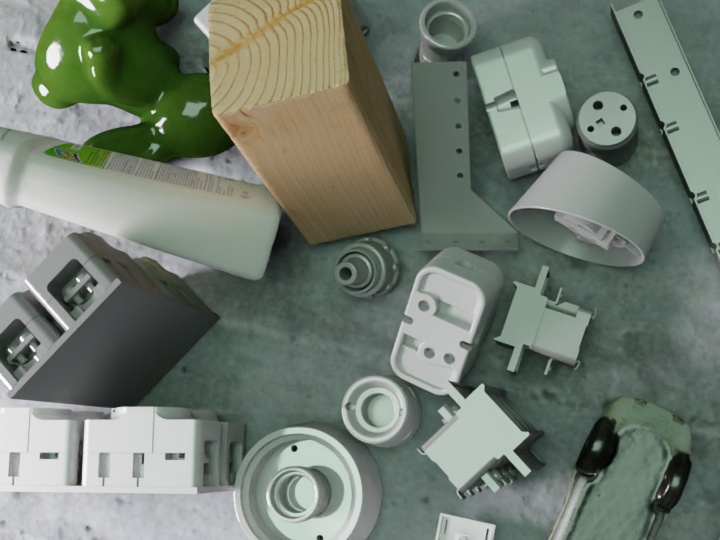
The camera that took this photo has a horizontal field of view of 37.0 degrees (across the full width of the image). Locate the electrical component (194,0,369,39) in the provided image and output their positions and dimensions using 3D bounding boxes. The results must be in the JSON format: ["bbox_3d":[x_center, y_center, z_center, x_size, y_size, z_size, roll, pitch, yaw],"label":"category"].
[{"bbox_3d":[-0.059,-0.194,0.845,0.109,0.109,0.056,-42,71,3],"label":"electrical component"}]

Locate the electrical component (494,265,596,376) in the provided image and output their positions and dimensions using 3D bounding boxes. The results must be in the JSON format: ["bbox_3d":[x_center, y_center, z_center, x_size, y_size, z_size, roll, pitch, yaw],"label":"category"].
[{"bbox_3d":[0.137,0.042,0.795,0.064,0.042,0.081,18,85,12],"label":"electrical component"}]

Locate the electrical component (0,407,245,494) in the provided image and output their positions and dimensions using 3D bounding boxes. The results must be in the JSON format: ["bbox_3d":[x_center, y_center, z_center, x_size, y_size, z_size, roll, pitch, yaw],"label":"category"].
[{"bbox_3d":[-0.192,0.137,0.819,0.186,0.105,0.060,-2,80,12],"label":"electrical component"}]

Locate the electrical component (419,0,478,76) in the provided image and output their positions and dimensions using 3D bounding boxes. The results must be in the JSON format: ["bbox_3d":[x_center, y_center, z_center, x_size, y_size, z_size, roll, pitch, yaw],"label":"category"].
[{"bbox_3d":[0.065,-0.175,0.836,0.044,0.065,0.044,1,71,-3],"label":"electrical component"}]

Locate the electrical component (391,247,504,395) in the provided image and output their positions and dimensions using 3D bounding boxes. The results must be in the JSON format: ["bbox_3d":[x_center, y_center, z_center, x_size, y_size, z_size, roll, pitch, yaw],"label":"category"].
[{"bbox_3d":[0.066,0.035,0.790,0.054,0.059,0.095,24,117,15],"label":"electrical component"}]

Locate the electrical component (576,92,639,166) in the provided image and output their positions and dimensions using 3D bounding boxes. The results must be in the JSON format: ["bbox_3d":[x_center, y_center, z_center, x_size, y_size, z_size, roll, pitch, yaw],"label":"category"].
[{"bbox_3d":[0.185,-0.105,0.802,0.045,0.055,0.045,-2,80,14],"label":"electrical component"}]

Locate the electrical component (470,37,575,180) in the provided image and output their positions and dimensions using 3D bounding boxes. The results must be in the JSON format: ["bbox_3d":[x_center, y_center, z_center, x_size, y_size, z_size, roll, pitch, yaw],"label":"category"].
[{"bbox_3d":[0.127,-0.124,0.819,0.059,0.054,0.095,-18,77,9],"label":"electrical component"}]

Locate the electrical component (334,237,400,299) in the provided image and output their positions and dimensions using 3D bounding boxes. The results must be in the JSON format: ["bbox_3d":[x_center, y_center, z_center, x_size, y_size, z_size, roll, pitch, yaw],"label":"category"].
[{"bbox_3d":[0.000,0.000,0.820,0.048,0.062,0.048,2,96,20],"label":"electrical component"}]

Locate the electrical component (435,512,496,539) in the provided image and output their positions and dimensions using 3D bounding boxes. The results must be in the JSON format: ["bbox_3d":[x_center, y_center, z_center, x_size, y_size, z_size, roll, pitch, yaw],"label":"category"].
[{"bbox_3d":[0.069,0.218,0.768,0.042,0.064,0.081,9,82,13],"label":"electrical component"}]

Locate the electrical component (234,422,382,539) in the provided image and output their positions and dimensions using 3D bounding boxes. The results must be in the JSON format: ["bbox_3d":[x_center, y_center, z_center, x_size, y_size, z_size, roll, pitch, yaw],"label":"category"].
[{"bbox_3d":[-0.042,0.167,0.803,0.108,0.060,0.108,-2,80,12],"label":"electrical component"}]

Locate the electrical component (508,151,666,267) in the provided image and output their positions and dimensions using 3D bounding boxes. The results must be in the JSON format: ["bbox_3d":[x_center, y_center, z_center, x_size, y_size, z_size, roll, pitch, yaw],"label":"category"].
[{"bbox_3d":[0.166,-0.039,0.774,0.099,0.099,0.064,34,83,16],"label":"electrical component"}]

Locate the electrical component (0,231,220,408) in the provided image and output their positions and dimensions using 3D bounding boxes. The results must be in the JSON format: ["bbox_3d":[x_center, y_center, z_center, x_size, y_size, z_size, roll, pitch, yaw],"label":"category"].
[{"bbox_3d":[-0.191,0.041,0.793,0.105,0.186,0.060,-46,74,2],"label":"electrical component"}]

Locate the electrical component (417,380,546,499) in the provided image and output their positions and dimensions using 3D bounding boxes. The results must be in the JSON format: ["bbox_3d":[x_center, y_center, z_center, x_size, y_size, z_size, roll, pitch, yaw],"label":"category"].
[{"bbox_3d":[0.086,0.119,0.751,0.063,0.121,0.078,-44,74,5],"label":"electrical component"}]

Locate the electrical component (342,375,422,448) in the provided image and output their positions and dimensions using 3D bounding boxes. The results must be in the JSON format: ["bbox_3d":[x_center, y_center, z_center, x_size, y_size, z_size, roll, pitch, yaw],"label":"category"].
[{"bbox_3d":[0.015,0.105,0.808,0.055,0.047,0.055,-2,80,12],"label":"electrical component"}]
